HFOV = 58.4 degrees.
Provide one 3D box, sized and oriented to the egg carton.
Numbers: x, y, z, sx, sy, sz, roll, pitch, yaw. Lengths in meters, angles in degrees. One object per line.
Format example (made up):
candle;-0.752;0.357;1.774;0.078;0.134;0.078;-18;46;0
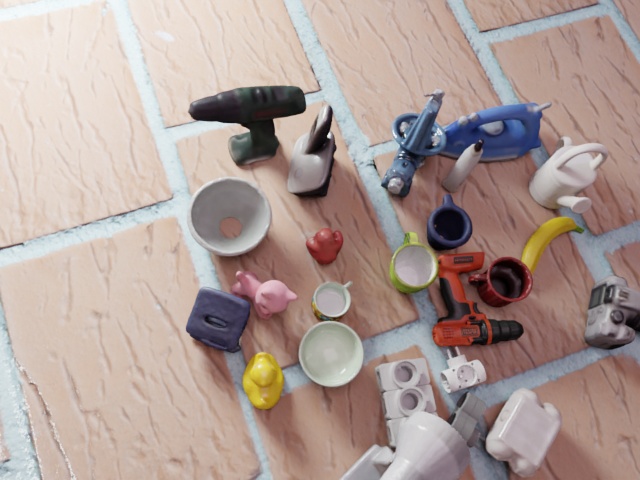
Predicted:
egg carton;0.382;0.360;1.076;0.107;0.069;0.150;35;71;7

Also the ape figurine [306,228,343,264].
ape figurine;0.011;0.004;1.148;0.078;0.092;0.076;4;70;-5

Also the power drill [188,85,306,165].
power drill;-0.142;-0.235;1.154;0.230;0.208;0.075;-18;73;-12

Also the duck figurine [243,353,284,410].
duck figurine;-0.103;0.255;1.049;0.077;0.086;0.104;-3;71;-7

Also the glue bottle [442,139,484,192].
glue bottle;0.310;-0.166;1.200;0.037;0.173;0.078;35;71;7

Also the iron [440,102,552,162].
iron;0.370;-0.250;1.253;0.258;0.141;0.118;-8;72;-9

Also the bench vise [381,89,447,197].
bench vise;0.205;-0.194;1.173;0.121;0.219;0.207;8;70;-3

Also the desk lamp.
desk lamp;0.134;0.395;0.958;0.203;0.213;0.118;-40;79;-17

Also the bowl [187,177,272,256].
bowl;-0.180;-0.038;1.151;0.167;0.074;0.167;2;70;-6

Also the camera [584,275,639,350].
camera;0.628;0.155;1.160;0.137;0.101;0.143;20;70;1

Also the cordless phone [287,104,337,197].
cordless phone;-0.011;-0.179;1.161;0.094;0.185;0.147;8;70;-3

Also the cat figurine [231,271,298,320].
cat figurine;-0.108;0.099;1.087;0.127;0.117;0.067;33;70;6

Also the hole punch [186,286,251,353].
hole punch;-0.188;0.151;1.074;0.108;0.091;0.101;20;70;1

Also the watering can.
watering can;0.531;-0.140;1.204;0.101;0.194;0.173;-19;74;-12

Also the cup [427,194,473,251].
cup;0.256;-0.028;1.186;0.092;0.095;0.118;1;70;-6
